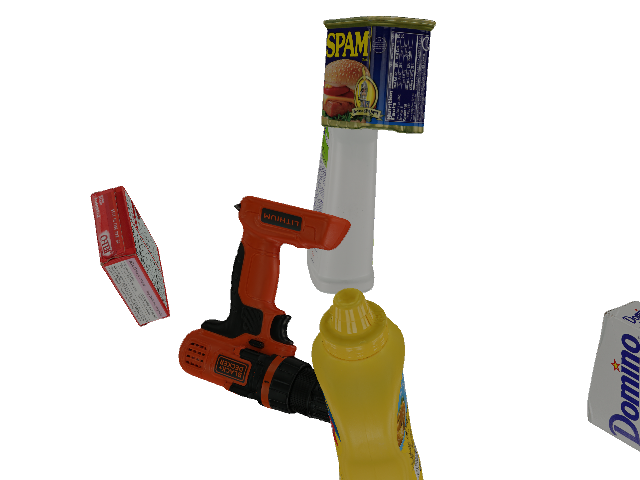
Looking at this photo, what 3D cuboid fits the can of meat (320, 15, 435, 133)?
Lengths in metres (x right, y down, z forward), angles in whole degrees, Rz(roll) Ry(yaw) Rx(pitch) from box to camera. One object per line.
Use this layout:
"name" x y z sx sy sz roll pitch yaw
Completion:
"can of meat" 0.041 -0.127 0.823 0.057 0.084 0.102 0 8 -27

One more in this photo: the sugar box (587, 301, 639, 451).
"sugar box" 0.264 0.118 0.719 0.048 0.093 0.176 -15 29 -38

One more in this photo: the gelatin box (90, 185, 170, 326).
"gelatin box" -0.149 0.012 0.836 0.030 0.073 0.089 -19 -39 1

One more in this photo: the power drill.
"power drill" -0.033 0.062 0.989 0.185 0.187 0.057 16 -1 24

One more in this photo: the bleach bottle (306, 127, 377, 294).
"bleach bottle" 0.028 -0.076 1.097 0.068 0.251 0.102 -1 28 -10

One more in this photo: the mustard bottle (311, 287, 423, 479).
"mustard bottle" 0.030 0.104 0.685 0.058 0.191 0.096 -5 41 6
